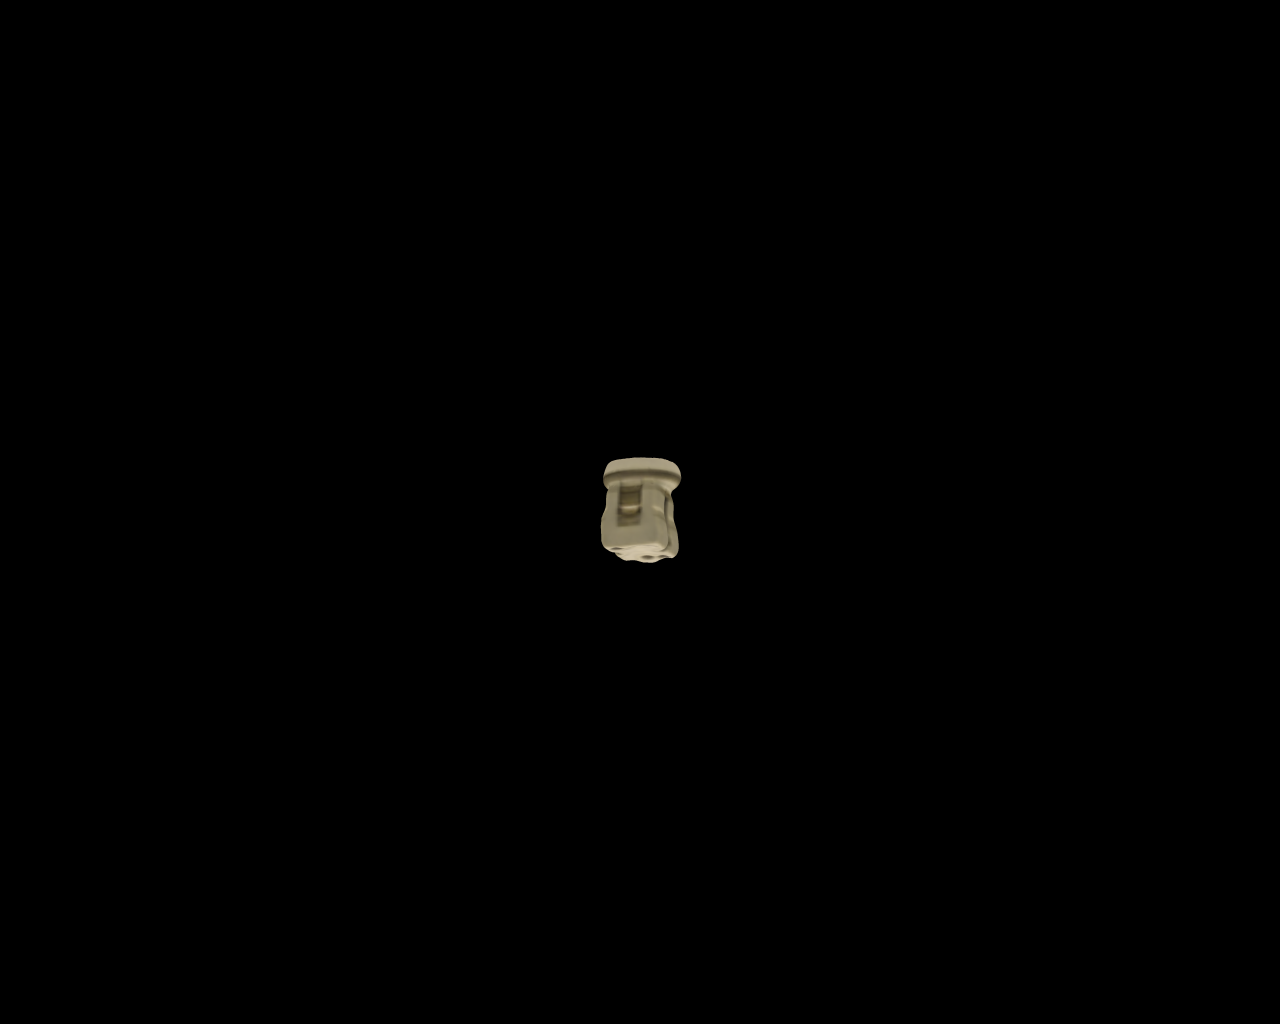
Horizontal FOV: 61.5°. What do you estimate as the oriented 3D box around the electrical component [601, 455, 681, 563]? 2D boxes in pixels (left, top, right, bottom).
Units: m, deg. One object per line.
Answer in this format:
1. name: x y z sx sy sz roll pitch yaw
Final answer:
1. electrical component: 0.001 -0.003 0.650 0.048 0.055 0.066 -4 -14 15
